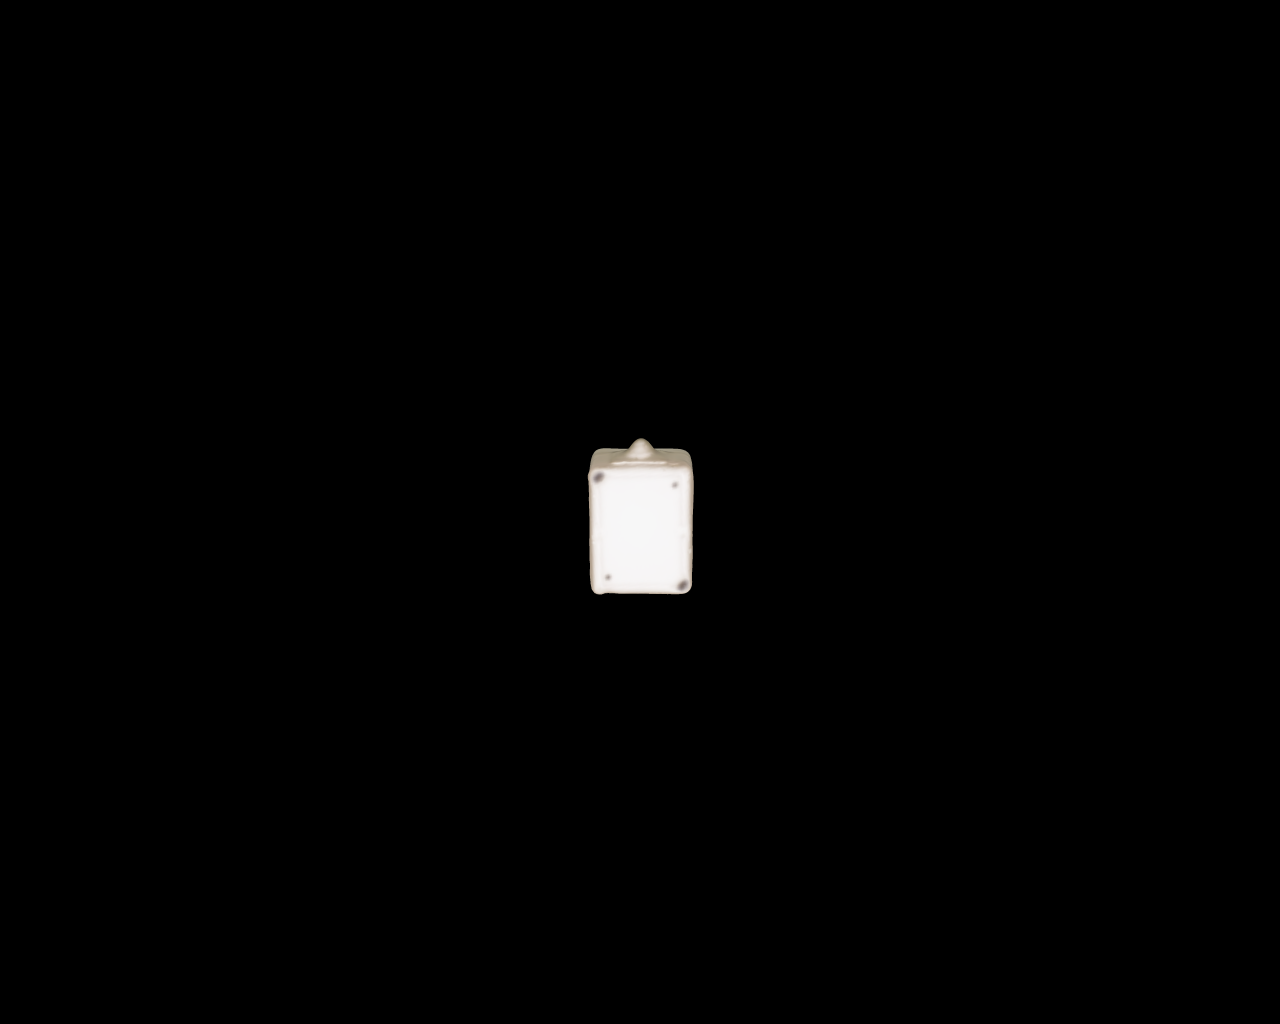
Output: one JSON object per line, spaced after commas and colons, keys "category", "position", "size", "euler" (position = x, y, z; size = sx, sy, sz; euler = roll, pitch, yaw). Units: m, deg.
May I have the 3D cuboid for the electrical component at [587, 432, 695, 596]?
{"category": "electrical component", "position": [0.001, -0.003, 0.650], "size": [0.062, 0.096, 0.061], "euler": [0, 16, 0]}
